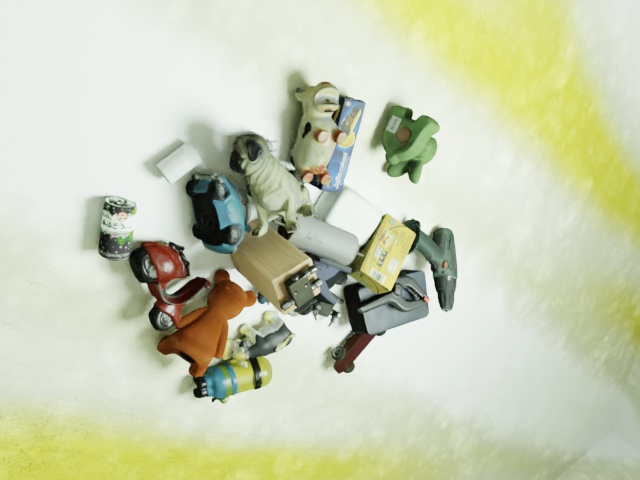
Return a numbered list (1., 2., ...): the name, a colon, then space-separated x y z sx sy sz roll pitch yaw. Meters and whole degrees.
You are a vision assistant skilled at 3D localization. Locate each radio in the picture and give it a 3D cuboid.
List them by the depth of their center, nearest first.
1. radio: 0.180 0.161 1.410 0.229 0.073 0.131 -12 94 -31

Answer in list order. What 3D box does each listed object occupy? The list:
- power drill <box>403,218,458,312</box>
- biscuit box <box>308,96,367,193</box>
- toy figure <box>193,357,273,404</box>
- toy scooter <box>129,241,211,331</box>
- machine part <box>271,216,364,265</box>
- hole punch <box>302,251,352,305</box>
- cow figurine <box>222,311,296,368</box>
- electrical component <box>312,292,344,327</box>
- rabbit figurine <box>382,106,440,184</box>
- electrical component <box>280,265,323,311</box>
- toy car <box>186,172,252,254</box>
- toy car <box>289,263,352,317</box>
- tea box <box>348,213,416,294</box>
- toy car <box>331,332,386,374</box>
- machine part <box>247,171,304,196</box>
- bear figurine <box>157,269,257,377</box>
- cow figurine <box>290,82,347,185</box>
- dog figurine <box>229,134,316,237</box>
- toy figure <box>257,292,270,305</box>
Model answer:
1. power drill: 0.289 0.051 1.406 0.207 0.086 0.232 28 57 -27
2. biscuit box: 0.034 -0.204 1.147 0.059 0.063 0.202 1 111 -36
3. toy figure: -0.195 0.318 1.227 0.180 0.089 0.082 -10 126 -36
4. toy scooter: -0.281 0.075 1.039 0.135 0.075 0.183 -25 116 -31
5. machine part: -0.002 -0.003 1.156 0.243 0.079 0.079 22 98 -32
6. hole punch: -0.013 0.077 1.146 0.115 0.142 0.092 25 84 -30
7. cow figurine: -0.143 0.237 1.220 0.167 0.098 0.068 -27 133 -23
8. electrical component: 0.015 0.167 1.338 0.078 0.045 0.102 -53 133 0
9. rabbit figurine: 0.226 -0.212 1.256 0.170 0.121 0.159 11 99 -55
10. electrical component: -0.039 0.089 0.990 0.094 0.021 0.063 -35 130 -17
11. toy car: -0.187 -0.061 1.040 0.103 0.109 0.161 -33 121 -48
12. toy car: -0.007 0.105 1.284 0.202 0.056 0.073 -39 137 -13
13. tea box: 0.150 0.033 1.295 0.098 0.068 0.169 36 64 -14
14. toy car: 0.103 0.272 1.454 0.202 0.053 0.089 -46 137 -14
15. machine part: -0.088 -0.109 1.123 0.139 0.039 0.084 -2 119 -38
16. bear figurine: -0.232 0.169 1.125 0.120 0.132 0.196 37 54 -10
17. cow figurine: -0.008 -0.223 1.082 0.085 0.127 0.194 -7 131 -34
18. dog figurine: -0.088 -0.122 1.023 0.121 0.172 0.190 -11 110 12
19. toy figure: -0.080 0.093 1.221 0.154 0.058 0.064 -30 122 -16
